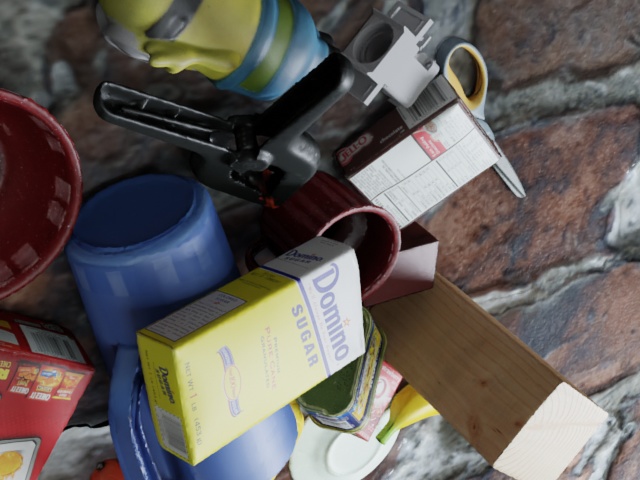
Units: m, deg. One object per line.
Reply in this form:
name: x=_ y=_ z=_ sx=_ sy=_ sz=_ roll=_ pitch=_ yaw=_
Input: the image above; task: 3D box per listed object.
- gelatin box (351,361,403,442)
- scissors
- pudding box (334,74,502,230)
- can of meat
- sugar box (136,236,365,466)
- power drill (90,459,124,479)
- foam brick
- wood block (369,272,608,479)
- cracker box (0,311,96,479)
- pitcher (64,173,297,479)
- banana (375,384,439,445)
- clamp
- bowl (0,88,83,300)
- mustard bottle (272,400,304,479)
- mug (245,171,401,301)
gelatin box: x=0.030 y=0.136 z=0.988 sx=0.089 sy=0.030 sz=0.073 roll=41 pitch=74 yaw=-43
scissors: x=0.125 y=-0.085 z=0.934 sx=0.096 sy=0.016 sz=0.201 roll=-33 pitch=132 yaw=-11
pudding box: x=0.082 y=-0.069 z=0.882 sx=0.113 sy=0.039 sz=0.090 roll=-34 pitch=136 yaw=12
can of meat: x=0.017 y=0.107 z=0.907 sx=0.084 sy=0.057 sz=0.102 roll=60 pitch=42 yaw=-70
sugar box: x=-0.041 y=0.072 z=0.744 sx=0.175 sy=0.048 sz=0.093 roll=-27 pitch=122 yaw=-38
power drill: x=-0.178 y=0.286 z=0.851 sx=0.187 sy=0.184 sz=0.057 roll=-50 pitch=175 yaw=-24
foam brick: x=0.056 y=0.018 z=0.927 sx=0.078 sy=0.053 sz=0.051 roll=-14 pitch=126 yaw=-27
wood block: x=0.137 y=0.114 z=0.940 sx=0.090 sy=0.206 sz=0.090 roll=-52 pitch=133 yaw=4
cracker box: x=-0.285 y=0.145 z=0.759 sx=0.163 sy=0.072 sz=0.214 roll=19 pitch=107 yaw=-41
pitcher: x=-0.108 y=0.082 z=0.796 sx=0.145 sy=0.149 sz=0.243 roll=-24 pitch=126 yaw=-13
banana: x=0.135 y=0.173 z=1.095 sx=0.197 sy=0.037 sz=0.070 roll=9 pitch=113 yaw=-40
clamp: x=-0.061 y=-0.069 z=0.745 sx=0.164 sy=0.036 sz=0.210 roll=-3 pitch=162 yaw=-1
bowl: x=-0.238 y=-0.034 z=0.685 sx=0.161 sy=0.055 sz=0.162 roll=-18 pitch=127 yaw=-25
mustard bottle: x=-0.066 y=0.185 z=0.946 sx=0.096 sy=0.058 sz=0.192 roll=15 pitch=108 yaw=-47
mug: x=-0.006 y=0.001 z=0.852 sx=0.117 sy=0.082 sz=0.093 roll=-27 pitch=131 yaw=-18
